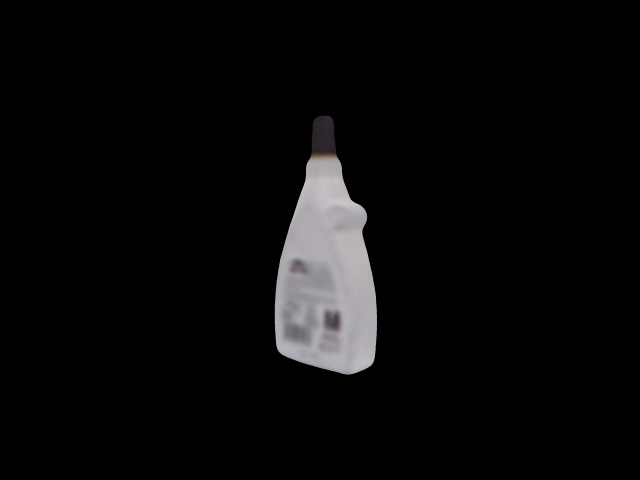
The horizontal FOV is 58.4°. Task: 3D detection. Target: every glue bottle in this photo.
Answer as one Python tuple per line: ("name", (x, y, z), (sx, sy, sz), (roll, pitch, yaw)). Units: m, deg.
("glue bottle", (0.004, 0.001, 0.400), (0.077, 0.173, 0.037), (7, 11, 39))
